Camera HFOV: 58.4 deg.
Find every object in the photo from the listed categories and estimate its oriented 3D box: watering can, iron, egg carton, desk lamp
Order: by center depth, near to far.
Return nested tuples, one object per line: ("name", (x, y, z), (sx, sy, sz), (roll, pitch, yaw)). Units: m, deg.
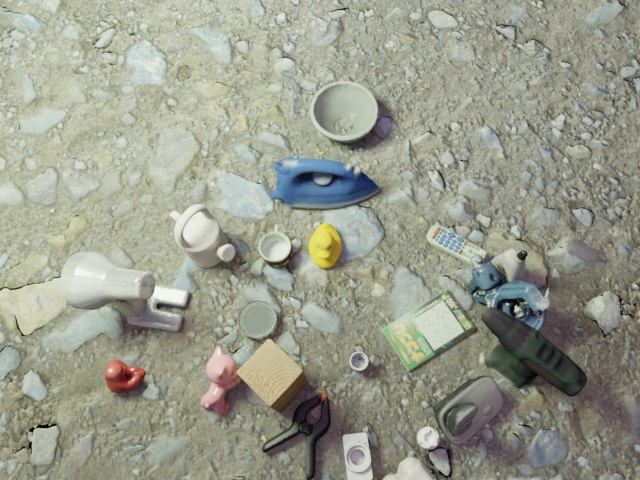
("egg carton", (0.194, 0.510, 1.120), (0.107, 0.069, 0.150), (-39, 74, -12))
("desk lamp", (-0.404, 0.107, 1.204), (0.203, 0.213, 0.118), (8, 70, 5))
("watering can", (-0.259, -0.013, 1.254), (0.172, 0.194, 0.101), (13, 71, 6))
("iron", (0.014, -0.149, 1.325), (0.258, 0.141, 0.118), (1, 70, 2))

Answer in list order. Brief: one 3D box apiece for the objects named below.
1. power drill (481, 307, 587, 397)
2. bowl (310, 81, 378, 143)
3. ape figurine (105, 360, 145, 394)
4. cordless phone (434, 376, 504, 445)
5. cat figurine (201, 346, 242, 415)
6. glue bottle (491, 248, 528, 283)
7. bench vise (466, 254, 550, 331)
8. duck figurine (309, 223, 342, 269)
("power drill", (0.402, 0.229, 1.143), (0.229, 0.208, 0.076), (34, 74, 13))
("bowl", (0.059, -0.304, 1.416), (0.167, 0.075, 0.167), (0, 70, 1))
("ape figurine", (-0.421, 0.283, 1.205), (0.076, 0.092, 0.077), (-38, 73, -11))
("cordless phone", (0.303, 0.328, 1.122), (0.148, 0.185, 0.094), (-38, 73, -11))
("cat figurine", (-0.209, 0.291, 1.184), (0.067, 0.118, 0.128), (17, 71, 8))
("glue bottle", (0.412, 0.053, 1.226), (0.037, 0.173, 0.078), (-28, 71, -8))
("bench vise", (0.381, 0.118, 1.178), (0.207, 0.220, 0.121), (36, 75, 13))
("duck figurine", (0.012, 0.005, 1.299), (0.077, 0.086, 0.104), (4, 70, 3))
